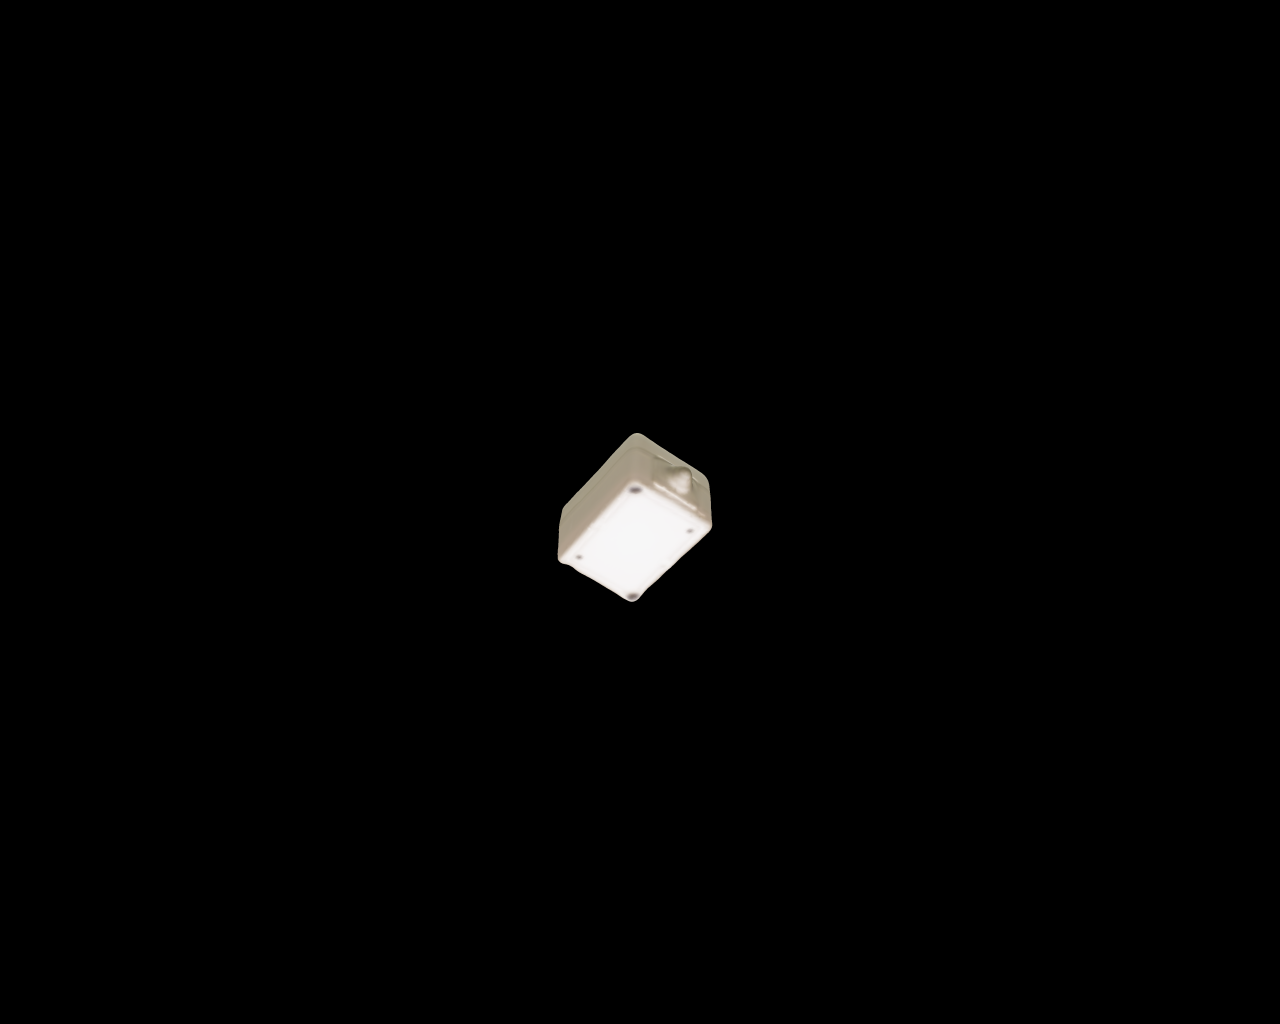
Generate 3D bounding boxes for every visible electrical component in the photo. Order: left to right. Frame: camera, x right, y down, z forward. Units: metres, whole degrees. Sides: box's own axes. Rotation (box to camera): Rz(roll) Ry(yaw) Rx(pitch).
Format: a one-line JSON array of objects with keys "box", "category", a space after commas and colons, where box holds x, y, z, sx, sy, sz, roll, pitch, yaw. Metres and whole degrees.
[{"box": [0.001, -0.003, 0.650, 0.061, 0.096, 0.061, 32, 32, -22], "category": "electrical component"}]
